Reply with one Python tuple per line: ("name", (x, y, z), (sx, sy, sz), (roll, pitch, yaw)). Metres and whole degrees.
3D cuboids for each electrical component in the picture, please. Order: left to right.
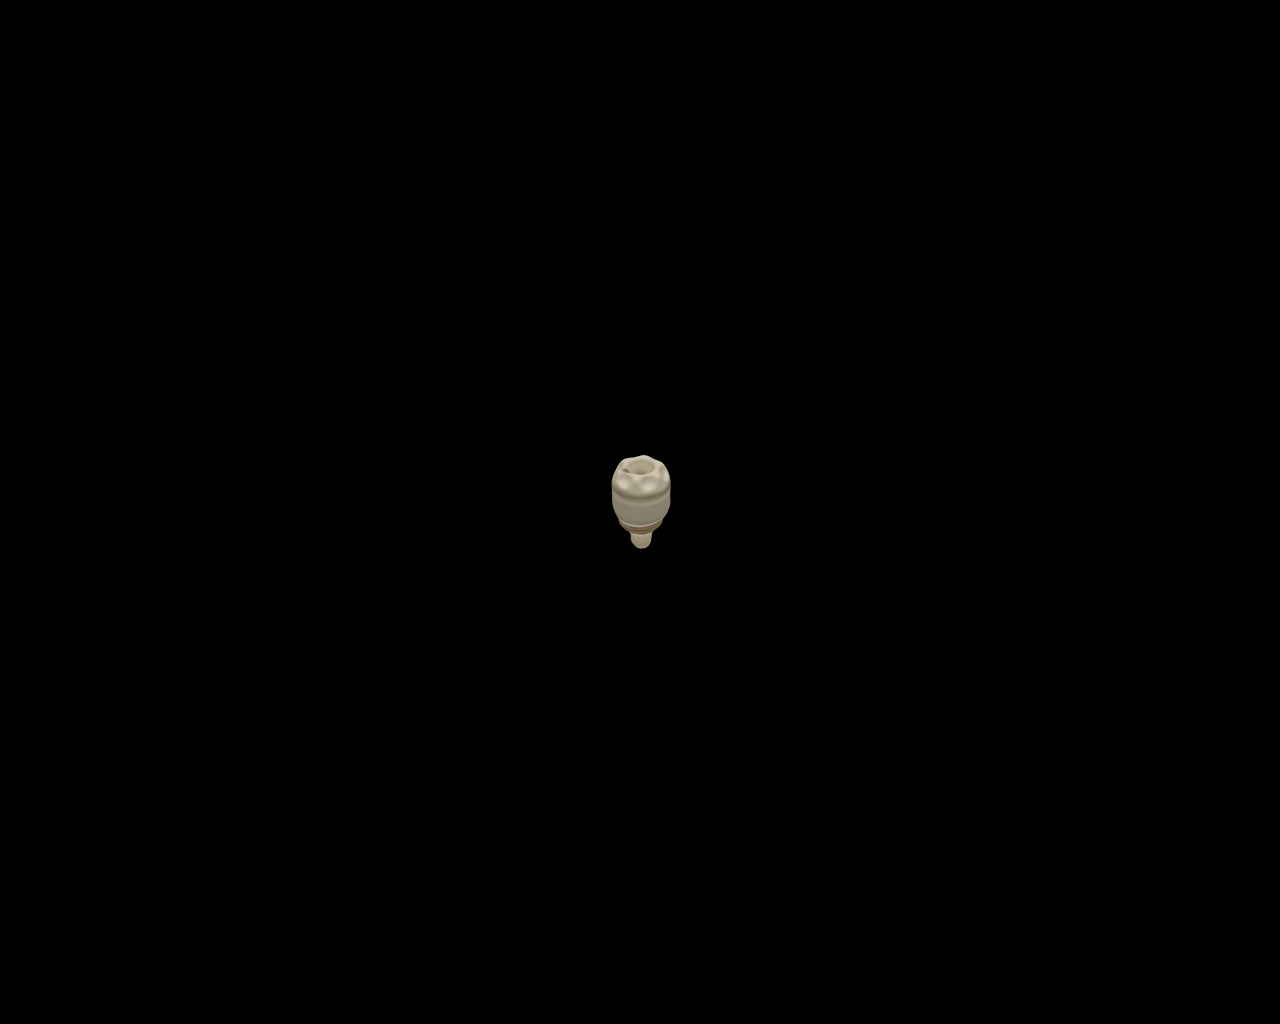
("electrical component", (0.001, -0.003, 0.650), (0.035, 0.061, 0.035), (0, 36, 0))
